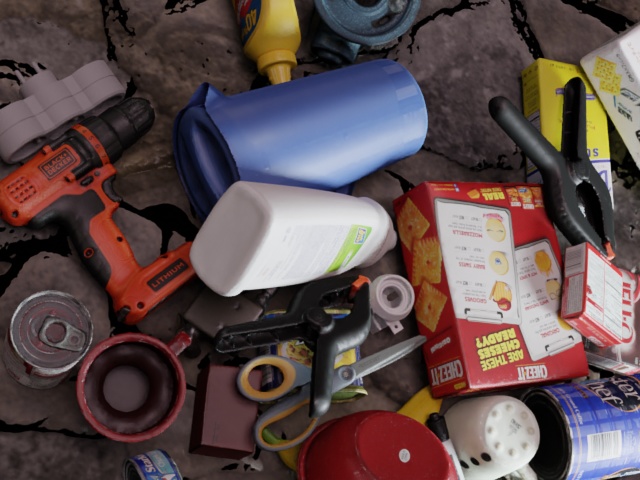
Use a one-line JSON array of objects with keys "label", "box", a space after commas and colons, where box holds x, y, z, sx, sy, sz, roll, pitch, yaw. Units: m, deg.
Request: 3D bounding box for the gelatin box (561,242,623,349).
[{"label": "gelatin box", "box": [0.284, 0.058, 1.113, 0.073, 0.030, 0.089, 34, 52, -34]}]

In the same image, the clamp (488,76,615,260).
[{"label": "clamp", "box": [0.259, -0.074, 1.143, 0.164, 0.036, 0.210, -10, 81, -41]}]

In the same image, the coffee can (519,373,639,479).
[{"label": "coffee can", "box": [0.285, 0.193, 1.091, 0.140, 0.103, 0.103, -4, 74, -21]}]

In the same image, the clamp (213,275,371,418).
[{"label": "clamp", "box": [-0.015, 0.081, 0.981, 0.120, 0.039, 0.171, 31, 41, 7]}]

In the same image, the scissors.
[{"label": "scissors", "box": [0.005, 0.116, 0.995, 0.201, 0.016, 0.096, -39, 85, -28]}]

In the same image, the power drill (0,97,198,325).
[{"label": "power drill", "box": [-0.188, -0.028, 1.015, 0.184, 0.057, 0.187, -40, 86, -23]}]

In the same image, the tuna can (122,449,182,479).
[{"label": "tuna can", "box": [-0.142, 0.227, 0.930, 0.033, 0.086, 0.086, -15, 78, -26]}]

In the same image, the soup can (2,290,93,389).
[{"label": "soup can", "box": [-0.239, 0.089, 0.930, 0.068, 0.102, 0.068, 6, 71, -18]}]

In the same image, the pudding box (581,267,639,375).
[{"label": "pudding box", "box": [0.314, 0.084, 1.173, 0.090, 0.039, 0.113, 18, 67, -14]}]

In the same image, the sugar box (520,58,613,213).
[{"label": "sugar box", "box": [0.283, -0.115, 1.223, 0.093, 0.048, 0.176, 6, 69, -20]}]

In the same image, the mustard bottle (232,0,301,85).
[{"label": "mustard bottle", "box": [-0.059, -0.247, 1.111, 0.058, 0.096, 0.191, -8, 76, -24]}]

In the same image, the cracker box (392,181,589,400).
[{"label": "cracker box", "box": [0.175, 0.049, 1.105, 0.163, 0.072, 0.214, -1, 73, -32]}]

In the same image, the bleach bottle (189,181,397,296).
[{"label": "bleach bottle", "box": [-0.007, 0.001, 1.019, 0.068, 0.103, 0.250, 44, 22, 28]}]

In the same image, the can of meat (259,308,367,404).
[{"label": "can of meat", "box": [-0.010, 0.113, 1.034, 0.102, 0.058, 0.084, 2, 71, -19]}]

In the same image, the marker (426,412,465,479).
[{"label": "marker", "box": [0.130, 0.226, 1.050, 0.020, 0.020, 0.121, -22, 98, -25]}]

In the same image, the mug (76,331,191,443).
[{"label": "mug", "box": [-0.162, 0.124, 0.951, 0.093, 0.082, 0.117, 46, 74, -3]}]

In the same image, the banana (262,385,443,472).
[{"label": "banana", "box": [0.043, 0.192, 1.038, 0.197, 0.037, 0.069, -10, 76, -23]}]

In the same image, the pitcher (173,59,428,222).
[{"label": "pitcher", "box": [-0.013, -0.091, 1.070, 0.242, 0.149, 0.145, -22, 66, -28]}]

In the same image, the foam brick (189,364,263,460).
[{"label": "foam brick", "box": [-0.088, 0.160, 0.992, 0.053, 0.051, 0.078, 12, 69, -16]}]

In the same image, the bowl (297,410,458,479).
[{"label": "bowl", "box": [0.063, 0.206, 0.952, 0.162, 0.055, 0.162, 16, 39, -13]}]
